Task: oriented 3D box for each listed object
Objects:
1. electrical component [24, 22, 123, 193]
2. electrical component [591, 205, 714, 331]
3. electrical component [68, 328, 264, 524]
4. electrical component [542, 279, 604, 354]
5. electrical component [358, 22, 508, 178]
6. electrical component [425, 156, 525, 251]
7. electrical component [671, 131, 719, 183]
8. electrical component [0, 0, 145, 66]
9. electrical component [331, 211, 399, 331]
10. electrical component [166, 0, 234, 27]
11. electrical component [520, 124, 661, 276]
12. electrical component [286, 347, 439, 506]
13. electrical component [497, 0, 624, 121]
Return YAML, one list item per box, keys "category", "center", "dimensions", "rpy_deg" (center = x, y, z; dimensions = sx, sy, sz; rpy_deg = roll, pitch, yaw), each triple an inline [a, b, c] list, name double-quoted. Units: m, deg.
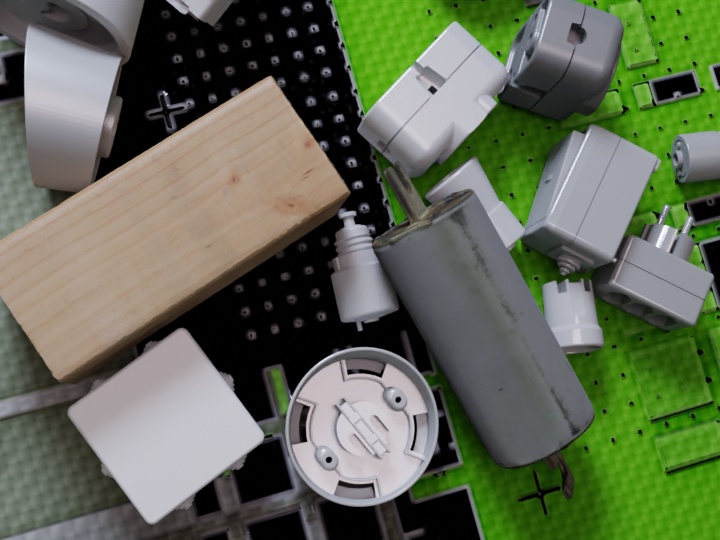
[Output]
- category: "electrical component"
  center: [-0.185, -0.098, 0.675]
  dimensions: [0.064, 0.099, 0.099]
  rpy_deg: [14, 81, -12]
- category: "electrical component"
  center: [0.207, -0.007, 0.742]
  dimensions: [0.066, 0.047, 0.076]
  rpy_deg: [26, 80, -4]
- category: "electrical component"
  center: [-0.122, 0.098, 0.682]
  dimensions: [0.100, 0.048, 0.099]
  rpy_deg: [-37, 89, -11]
- category: "electrical component"
  center: [0.144, 0.032, 0.733]
  dimensions: [0.040, 0.040, 0.046]
  rpy_deg: [-2, 77, -8]
- category: "electrical component"
  center: [0.053, -0.112, 0.731]
  dimensions: [0.059, 0.054, 0.095]
  rpy_deg: [43, 79, -1]
- category: "electrical component"
  center: [0.081, -0.039, 0.733]
  dimensions: [0.044, 0.044, 0.065]
  rpy_deg: [-40, 94, -11]
- category: "electrical component"
  center: [0.256, -0.082, 0.763]
  dimensions: [0.065, 0.044, 0.044]
  rpy_deg: [-7, 83, -4]
- category: "electrical component"
  center: [-0.188, -0.182, 0.683]
  dimensions: [0.108, 0.108, 0.060]
  rpy_deg: [18, 74, -5]
- category: "electrical component"
  center: [0.000, 0.000, 0.716]
  dimensions: [0.040, 0.040, 0.078]
  rpy_deg: [-12, 84, -9]
- category: "electrical component"
  center: [-0.129, -0.223, 0.712]
  dimensions: [0.121, 0.078, 0.063]
  rpy_deg: [40, 98, -1]
- category: "electrical component"
  center: [0.149, -0.043, 0.732]
  dimensions: [0.061, 0.062, 0.096]
  rpy_deg: [27, 80, -4]
- category: "electrical component"
  center: [0.000, 0.101, 0.690]
  dimensions: [0.099, 0.064, 0.099]
  rpy_deg: [1, 82, -8]
- category: "electrical component"
  center: [0.137, -0.140, 0.726]
  dimensions: [0.059, 0.095, 0.053]
  rpy_deg: [18, 80, -5]
